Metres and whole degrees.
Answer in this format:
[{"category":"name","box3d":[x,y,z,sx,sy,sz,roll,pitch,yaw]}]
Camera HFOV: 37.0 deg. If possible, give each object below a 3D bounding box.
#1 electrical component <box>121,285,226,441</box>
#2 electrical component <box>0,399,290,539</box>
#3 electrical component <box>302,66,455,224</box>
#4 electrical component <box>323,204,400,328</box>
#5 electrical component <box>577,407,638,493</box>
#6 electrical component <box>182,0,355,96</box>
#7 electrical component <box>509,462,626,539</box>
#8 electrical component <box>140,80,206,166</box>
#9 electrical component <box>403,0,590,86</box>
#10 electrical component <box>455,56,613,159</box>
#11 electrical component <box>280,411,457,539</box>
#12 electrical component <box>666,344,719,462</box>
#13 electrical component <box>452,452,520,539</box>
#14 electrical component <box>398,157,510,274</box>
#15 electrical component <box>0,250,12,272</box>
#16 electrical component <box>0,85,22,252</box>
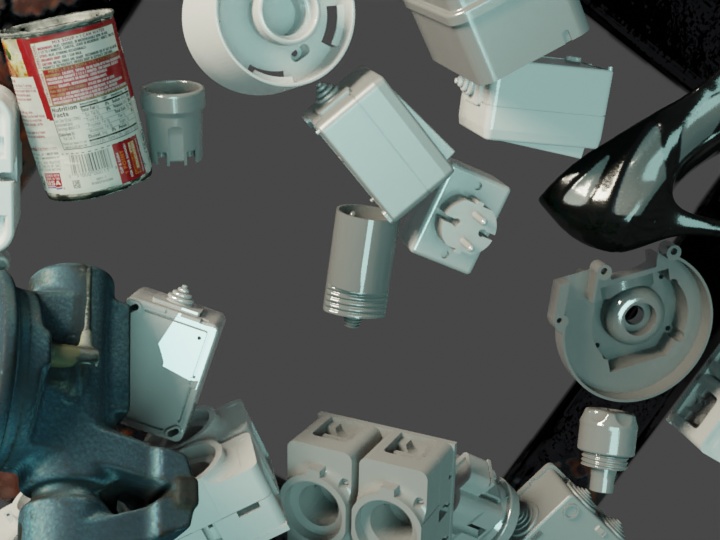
[{"category":"electrical component","box3d":[-0.129,0.053,0.707,0.062,0.061,0.096,19,97,-3]},{"category":"electrical component","box3d":[-0.150,0.162,0.715,0.186,0.105,0.060,-25,111,-4]},{"category":"electrical component","box3d":[0.010,-0.089,0.693,0.061,0.061,0.096,-40,111,2]},{"category":"electrical component","box3d":[0.000,0.000,0.729,0.043,0.043,0.081,4,106,-14]},{"category":"electrical component","box3d":[0.185,0.135,0.808,0.043,0.043,0.062,7,89,-14]},{"category":"electrical component","box3d":[-0.055,-0.158,0.669,0.099,0.064,0.099,-4,101,-23]},{"category":"electrical component","box3d":[0.150,0.213,0.828,0.100,0.048,0.100,-44,111,4]},{"category":"electrical component","box3d":[-0.117,-0.092,0.677,0.040,0.040,0.046,-4,114,-11]},{"category":"electrical component","box3d":[0.079,-0.163,0.657,0.078,0.113,0.057,-28,114,-2]},{"category":"electrical component","box3d":[0.107,-0.111,0.707,0.096,0.061,0.061,3,107,-13]},{"category":"electrical component","box3d":[0.004,0.206,0.760,0.105,0.060,0.186,9,109,24]},{"category":"electrical component","box3d":[0.321,0.085,0.817,0.089,0.061,0.150,30,99,-19]},{"category":"electrical component","box3d":[0.080,0.174,0.794,0.057,0.058,0.078,26,123,-23]},{"category":"electrical component","box3d":[0.067,-0.033,0.715,0.047,0.076,0.065,21,102,-18]},{"category":"electrical component","box3d":[-0.253,0.006,0.669,0.066,0.055,0.048,-12,110,-8]},{"category":"electrical component","box3d":[-0.235,-0.063,0.649,0.054,0.059,0.095,1,107,-13]}]
